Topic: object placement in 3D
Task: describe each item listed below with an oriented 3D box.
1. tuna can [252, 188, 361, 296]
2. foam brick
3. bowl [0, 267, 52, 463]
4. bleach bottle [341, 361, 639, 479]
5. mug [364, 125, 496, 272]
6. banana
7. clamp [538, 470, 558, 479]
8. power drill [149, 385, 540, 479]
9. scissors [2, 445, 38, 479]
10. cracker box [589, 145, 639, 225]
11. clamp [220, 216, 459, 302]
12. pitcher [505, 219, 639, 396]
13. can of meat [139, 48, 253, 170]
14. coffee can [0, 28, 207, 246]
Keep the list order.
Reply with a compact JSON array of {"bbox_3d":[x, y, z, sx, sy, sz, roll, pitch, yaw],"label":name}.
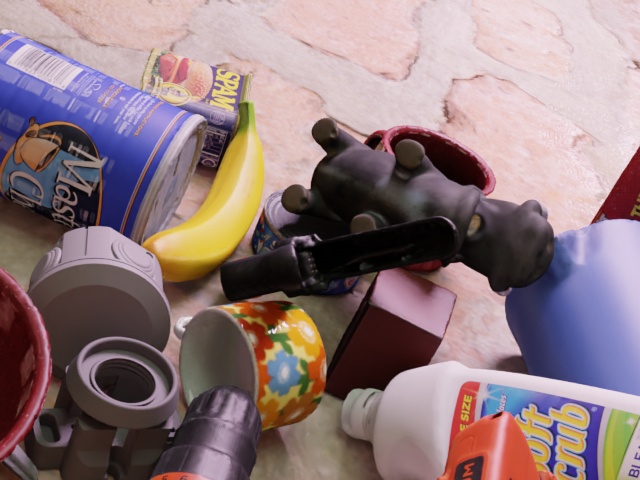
[{"bbox_3d":[-0.005,0.001,0.767,0.086,0.034,0.086,18,32,-12],"label":"tuna can"},{"bbox_3d":[0.042,0.063,0.663,0.051,0.078,0.053,27,31,1],"label":"foam brick"},{"bbox_3d":[-0.209,0.068,0.491,0.162,0.055,0.162,12,43,-12],"label":"bowl"},{"bbox_3d":[0.116,0.123,0.560,0.251,0.102,0.068,8,-27,37],"label":"bleach bottle"},{"bbox_3d":[0.069,-0.037,0.828,0.093,0.082,0.117,-12,46,-44],"label":"mug"},{"bbox_3d":[-0.075,-0.020,0.726,0.037,0.069,0.197,-13,30,24],"label":"banana"},{"bbox_3d":[0.075,0.201,0.449,0.164,0.036,0.209,30,60,2],"label":"clamp"},{"bbox_3d":[-0.002,0.125,0.462,0.188,0.057,0.184,-13,35,24],"label":"power drill"},{"bbox_3d":[-0.203,0.050,0.574,0.202,0.016,0.096,31,32,11],"label":"scissors"},{"bbox_3d":[0.298,0.039,0.790,0.214,0.164,0.072,34,30,15],"label":"cracker box"},{"bbox_3d":[0.001,0.013,0.642,0.120,0.039,0.172,-5,-2,-23],"label":"clamp"},{"bbox_3d":[0.211,0.115,0.670,0.149,0.145,0.243,4,38,-8],"label":"pitcher"},{"bbox_3d":[-0.102,-0.103,0.837,0.084,0.057,0.102,16,32,-9],"label":"can of meat"},{"bbox_3d":[-0.158,-0.061,0.690,0.140,0.103,0.102,25,31,1],"label":"coffee can"}]
